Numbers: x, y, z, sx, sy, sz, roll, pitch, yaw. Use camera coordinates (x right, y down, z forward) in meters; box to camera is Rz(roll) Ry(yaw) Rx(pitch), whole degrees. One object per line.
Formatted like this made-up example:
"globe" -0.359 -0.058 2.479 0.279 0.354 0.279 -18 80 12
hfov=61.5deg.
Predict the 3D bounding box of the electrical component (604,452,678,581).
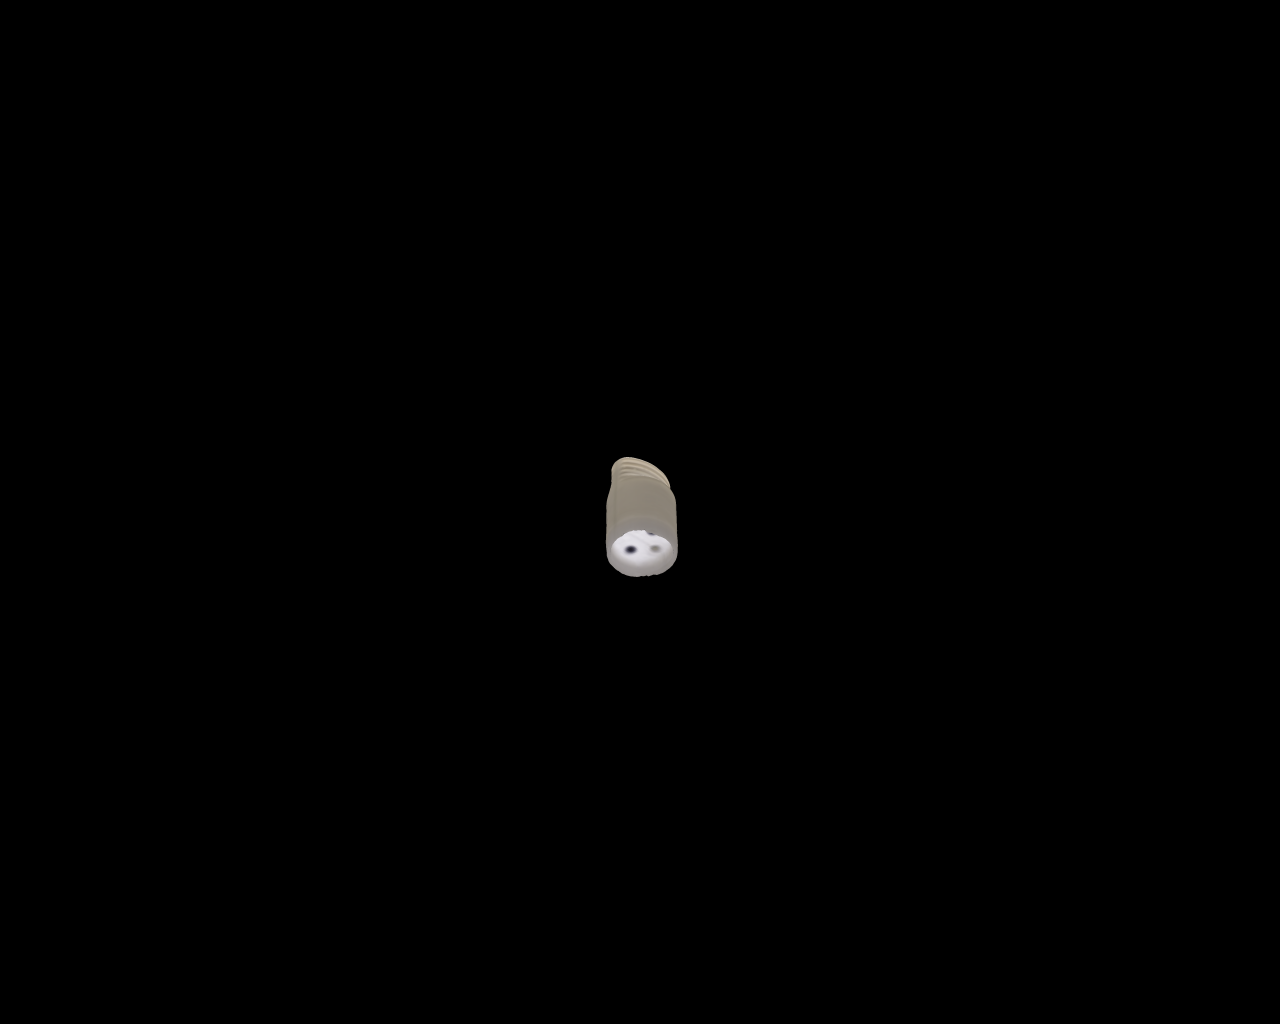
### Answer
"electrical component" 0.001 -0.003 0.650 0.043 0.081 0.043 0 -45 0
